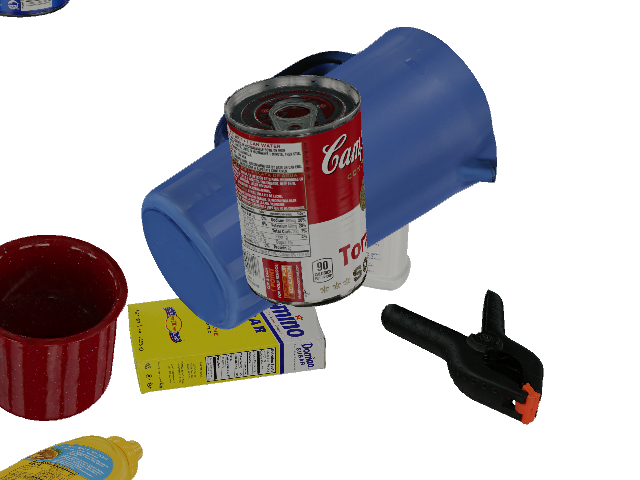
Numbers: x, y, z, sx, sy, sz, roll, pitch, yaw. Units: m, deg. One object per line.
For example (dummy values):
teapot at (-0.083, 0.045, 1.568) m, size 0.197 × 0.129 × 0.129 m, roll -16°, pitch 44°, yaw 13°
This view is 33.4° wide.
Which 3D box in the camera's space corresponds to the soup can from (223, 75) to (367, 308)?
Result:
soup can at (-0.011, -0.025, 0.549) m, size 0.068 × 0.102 × 0.068 m, roll -3°, pitch 31°, yaw 2°

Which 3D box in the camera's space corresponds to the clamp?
clamp at (0.144, 0.093, 0.921) m, size 0.120 × 0.039 × 0.172 m, roll -17°, pitch 38°, yaw -26°

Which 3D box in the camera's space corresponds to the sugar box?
sugar box at (-0.090, 0.090, 1.011) m, size 0.176 × 0.048 × 0.093 m, roll -9°, pitch 35°, yaw -10°

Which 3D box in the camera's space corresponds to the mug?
mug at (-0.177, 0.062, 0.653) m, size 0.093 × 0.082 × 0.117 m, roll 37°, pitch 46°, yaw 25°

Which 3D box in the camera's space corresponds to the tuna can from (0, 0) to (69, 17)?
tuna can at (-0.242, -0.210, 0.852) m, size 0.086 × 0.034 × 0.086 m, roll 5°, pitch 35°, yaw -4°

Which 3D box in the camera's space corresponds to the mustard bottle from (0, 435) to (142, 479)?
mustard bottle at (-0.209, 0.201, 0.853) m, size 0.096 × 0.058 × 0.191 m, roll 7°, pitch 15°, yaw 29°

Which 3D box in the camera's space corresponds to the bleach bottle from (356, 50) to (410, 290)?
bleach bottle at (0.051, -0.073, 1.107) m, size 0.103 × 0.251 × 0.068 m, roll 12°, pitch 33°, yaw 14°

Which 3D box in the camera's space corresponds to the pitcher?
pitcher at (-0.009, -0.048, 0.765) m, size 0.242 × 0.145 × 0.149 m, roll -33°, pitch 10°, yaw -24°
